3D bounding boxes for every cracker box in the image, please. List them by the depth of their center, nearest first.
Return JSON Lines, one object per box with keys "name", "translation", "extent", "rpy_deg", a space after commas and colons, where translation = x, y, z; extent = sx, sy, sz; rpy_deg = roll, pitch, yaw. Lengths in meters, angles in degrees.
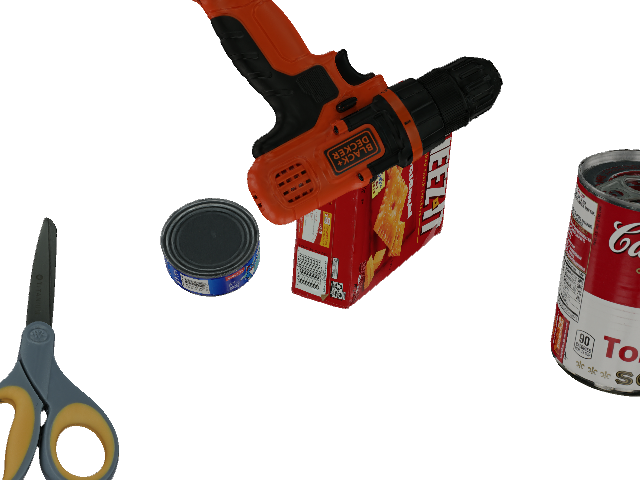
{"name": "cracker box", "translation": [0.057, -0.050, 1.050], "extent": [0.072, 0.164, 0.213], "rpy_deg": [17, 29, 26]}

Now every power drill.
{"name": "power drill", "translation": [0.007, -0.127, 0.691], "extent": [0.184, 0.187, 0.057], "rpy_deg": [-29, 4, -11]}

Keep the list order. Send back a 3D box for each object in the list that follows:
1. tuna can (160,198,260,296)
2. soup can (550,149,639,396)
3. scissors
{"name": "tuna can", "translation": [-0.095, 0.006, 0.936], "extent": [0.086, 0.086, 0.034], "rpy_deg": [0, -36, 1]}
{"name": "soup can", "translation": [0.152, 0.015, 0.518], "extent": [0.068, 0.102, 0.068], "rpy_deg": [2, 27, -1]}
{"name": "scissors", "translation": [-0.148, 0.070, 0.621], "extent": [0.096, 0.201, 0.016], "rpy_deg": [18, -44, -5]}
